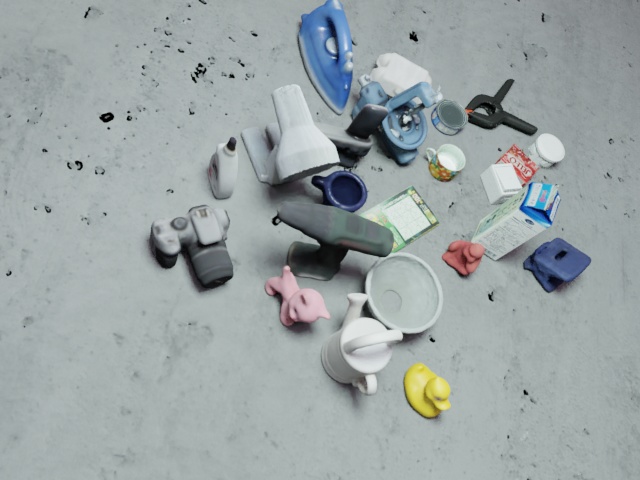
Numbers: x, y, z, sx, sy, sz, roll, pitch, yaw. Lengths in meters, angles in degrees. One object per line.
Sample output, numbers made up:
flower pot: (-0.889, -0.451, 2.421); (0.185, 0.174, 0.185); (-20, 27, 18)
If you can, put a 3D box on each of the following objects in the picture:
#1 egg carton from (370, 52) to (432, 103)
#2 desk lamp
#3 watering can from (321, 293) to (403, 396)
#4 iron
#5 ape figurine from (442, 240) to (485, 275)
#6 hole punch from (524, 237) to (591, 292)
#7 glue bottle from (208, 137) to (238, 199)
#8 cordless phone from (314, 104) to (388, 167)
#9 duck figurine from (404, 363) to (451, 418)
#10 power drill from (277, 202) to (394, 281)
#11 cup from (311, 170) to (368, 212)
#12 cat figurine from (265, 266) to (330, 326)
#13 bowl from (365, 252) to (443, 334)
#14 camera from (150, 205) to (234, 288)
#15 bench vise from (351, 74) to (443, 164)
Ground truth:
egg carton: (0.193, -0.378, 1.372); (0.150, 0.069, 0.107); (26, 62, -7)
desk lamp: (-0.062, -0.187, 1.116); (0.118, 0.213, 0.203); (-18, 75, -25)
watering can: (0.074, 0.183, 1.018); (0.101, 0.193, 0.173); (-26, 78, -27)
iron: (0.038, -0.431, 1.298); (0.119, 0.141, 0.258); (-7, 70, -22)
ape figurine: (0.318, 0.032, 1.229); (0.076, 0.092, 0.078); (-4, 69, -21)
hole punch: (0.539, 0.049, 1.301); (0.109, 0.091, 0.101); (-33, 81, -28)
glue bottle: (-0.178, -0.146, 1.080); (0.037, 0.173, 0.078); (-14, 73, -24)
cordless phone: (0.053, -0.241, 1.197); (0.148, 0.185, 0.094); (7, 66, -17)
duck figurine: (0.211, 0.281, 1.087); (0.078, 0.086, 0.104); (-18, 75, -25)
power drill: (0.010, 0.004, 1.063); (0.230, 0.208, 0.075); (9, 65, -16)
cup: (0.028, -0.088, 1.174); (0.118, 0.095, 0.092); (21, 62, -10)
cat figurine: (-0.039, 0.105, 1.054); (0.067, 0.117, 0.128); (-25, 78, -27)
bowl: (0.156, 0.114, 1.145); (0.168, 0.074, 0.167); (7, 66, -17)
camera: (-0.220, 0.016, 1.037); (0.143, 0.100, 0.137); (-16, 74, -25)
bench vise: (0.161, -0.283, 1.234); (0.207, 0.219, 0.122); (34, 61, -3)
